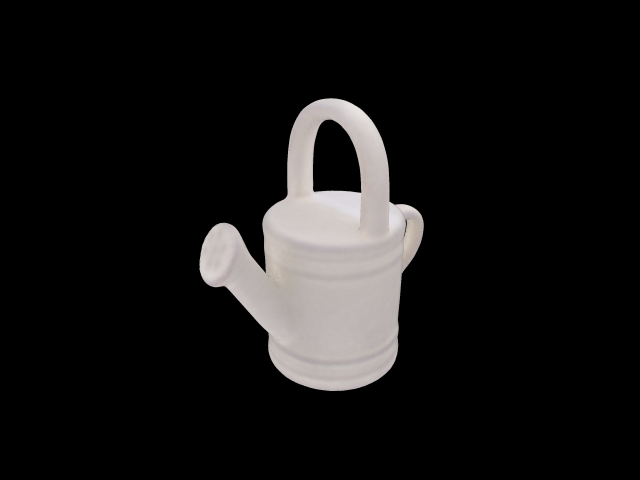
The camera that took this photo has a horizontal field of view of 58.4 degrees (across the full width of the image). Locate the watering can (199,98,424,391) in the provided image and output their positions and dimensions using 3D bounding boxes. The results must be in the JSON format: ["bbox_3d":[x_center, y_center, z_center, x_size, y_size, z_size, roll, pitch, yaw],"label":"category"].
[{"bbox_3d":[0.005,0.002,0.398,0.100,0.194,0.173,16,30,29],"label":"watering can"}]
